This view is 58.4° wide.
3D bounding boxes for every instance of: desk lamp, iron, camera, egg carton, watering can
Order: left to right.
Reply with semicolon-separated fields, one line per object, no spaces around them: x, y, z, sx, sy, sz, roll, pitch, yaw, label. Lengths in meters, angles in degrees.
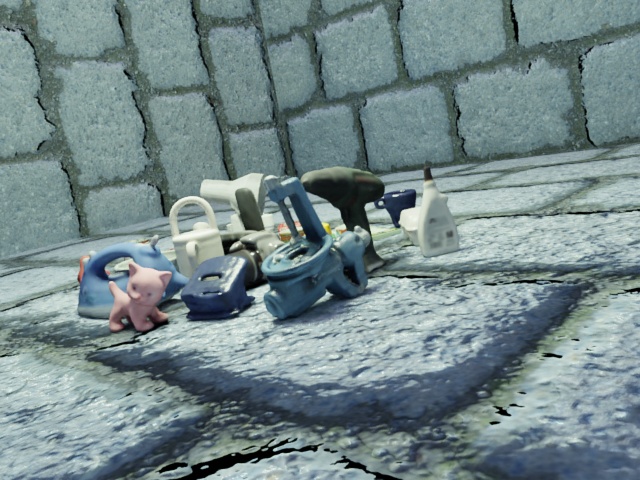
-0.395;0.071;1.126;0.257;0.141;0.119;-7;10;22;iron
-0.261;0.004;1.214;0.101;0.194;0.172;-15;10;-23;watering can
-0.230;-0.067;1.539;0.203;0.213;0.118;-9;10;6;desk lamp
-0.148;0.040;1.162;0.137;0.101;0.142;-19;12;-40;camera
0.237;-0.035;1.280;0.107;0.069;0.150;-11;9;0;egg carton

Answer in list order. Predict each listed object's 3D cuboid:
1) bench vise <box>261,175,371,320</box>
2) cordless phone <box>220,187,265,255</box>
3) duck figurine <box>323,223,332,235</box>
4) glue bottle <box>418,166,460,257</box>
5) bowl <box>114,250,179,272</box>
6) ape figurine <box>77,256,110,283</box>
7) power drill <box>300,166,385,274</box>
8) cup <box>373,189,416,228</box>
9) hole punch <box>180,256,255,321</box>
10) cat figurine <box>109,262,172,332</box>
-0.018;-0.004;0.914;0.121;0.220;0.208;-3;12;36;bench vise
-0.192;-0.033;1.385;0.147;0.185;0.094;-5;11;30;cordless phone
0.011;0.004;1.242;0.104;0.086;0.078;-6;11;27;duck figurine
0.221;-0.057;1.111;0.078;0.173;0.037;-12;10;-6;glue bottle
-0.364;0.074;1.276;0.167;0.075;0.167;-10;9;2;bowl
-0.555;0.082;1.390;0.077;0.092;0.076;-8;10;14;ape figurine
0.056;-0.040;1.083;0.075;0.208;0.230;-4;12;35;power drill
0.200;-0.077;1.489;0.118;0.095;0.091;-13;10;-16;cup
-0.176;0.081;0.982;0.108;0.091;0.101;-6;10;23;hole punch
-0.312;0.092;0.982;0.127;0.118;0.067;-6;11;27;cat figurine
